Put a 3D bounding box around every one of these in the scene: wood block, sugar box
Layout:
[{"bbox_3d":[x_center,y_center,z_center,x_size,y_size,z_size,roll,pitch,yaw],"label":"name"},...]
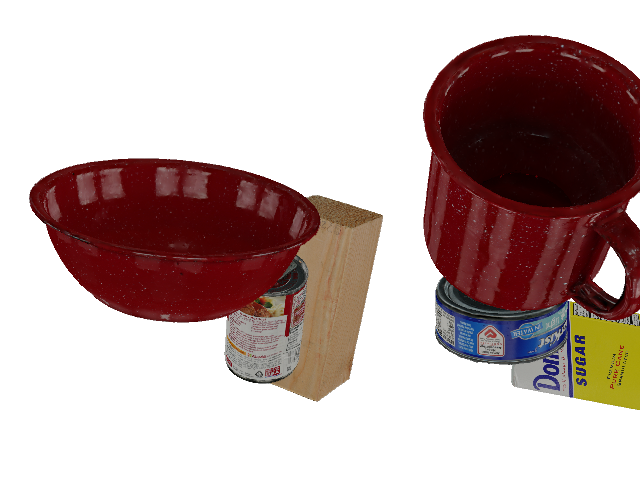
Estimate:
[{"bbox_3d":[-0.004,0.063,1.217,0.090,0.206,0.090,18,18,22],"label":"wood block"},{"bbox_3d":[0.286,0.116,1.074,0.176,0.093,0.048,8,21,7],"label":"sugar box"}]

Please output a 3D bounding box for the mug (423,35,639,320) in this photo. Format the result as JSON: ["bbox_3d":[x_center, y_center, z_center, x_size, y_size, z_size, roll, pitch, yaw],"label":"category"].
[{"bbox_3d":[0.093,-0.016,0.439,0.093,0.117,0.081,-30,-29,-19],"label":"mug"}]

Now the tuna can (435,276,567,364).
[{"bbox_3d":[0.117,0.045,0.691,0.086,0.034,0.086,-3,23,1],"label":"tuna can"}]

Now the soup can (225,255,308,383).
[{"bbox_3d":[-0.048,0.065,0.928,0.068,0.102,0.068,4,35,-3],"label":"soup can"}]

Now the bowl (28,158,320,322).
[{"bbox_3d":[-0.083,0.003,0.605,0.162,0.055,0.162,7,20,-3],"label":"bowl"}]
